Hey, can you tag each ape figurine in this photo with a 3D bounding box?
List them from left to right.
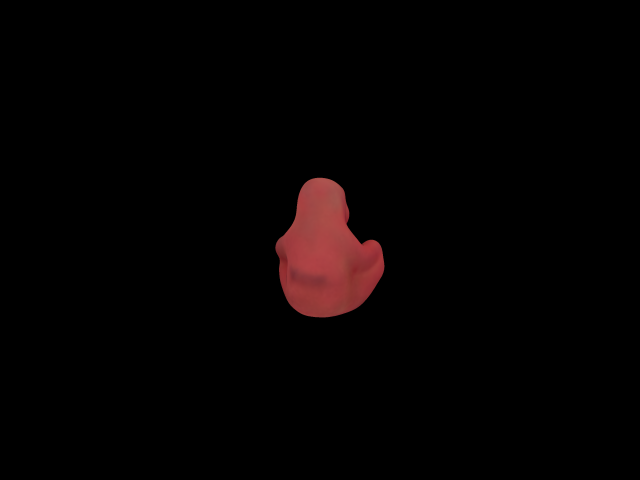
[{"bbox_3d":[0.004,0.001,0.400,0.077,0.092,0.076,10,23,26],"label":"ape figurine"}]
